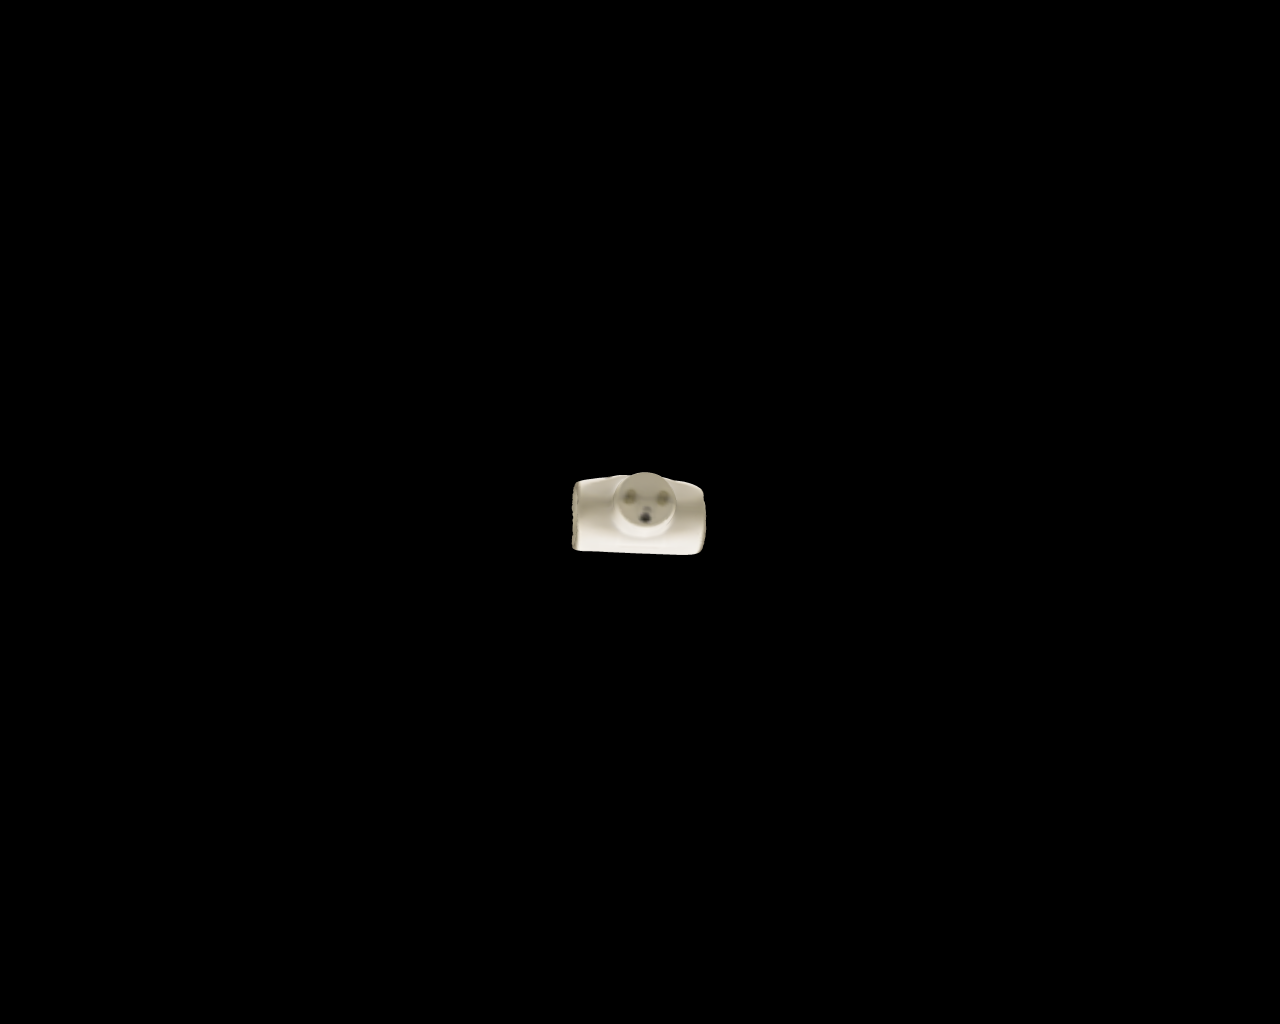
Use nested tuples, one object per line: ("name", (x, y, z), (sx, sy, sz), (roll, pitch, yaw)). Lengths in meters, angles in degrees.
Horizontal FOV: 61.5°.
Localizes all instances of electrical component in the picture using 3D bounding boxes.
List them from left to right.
("electrical component", (0.001, -0.003, 0.650), (0.077, 0.043, 0.079), (2, -19, -7))
